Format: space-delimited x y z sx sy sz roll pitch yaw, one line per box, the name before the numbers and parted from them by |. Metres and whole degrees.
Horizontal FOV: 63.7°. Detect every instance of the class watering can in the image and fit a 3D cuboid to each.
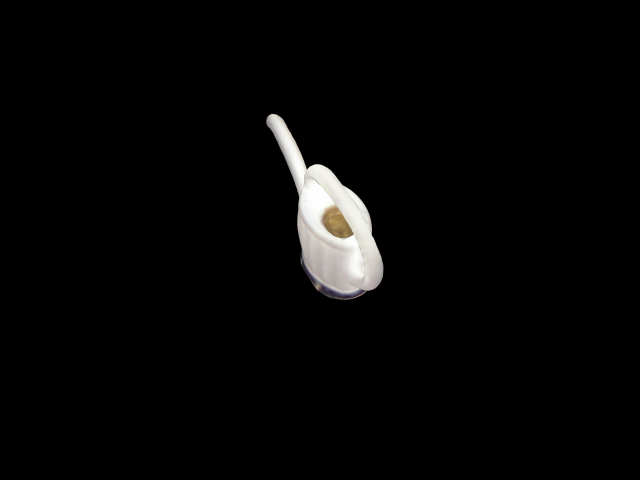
watering can | 0.003 -0.043 0.850 0.104 0.354 0.219 -22 -37 -17
